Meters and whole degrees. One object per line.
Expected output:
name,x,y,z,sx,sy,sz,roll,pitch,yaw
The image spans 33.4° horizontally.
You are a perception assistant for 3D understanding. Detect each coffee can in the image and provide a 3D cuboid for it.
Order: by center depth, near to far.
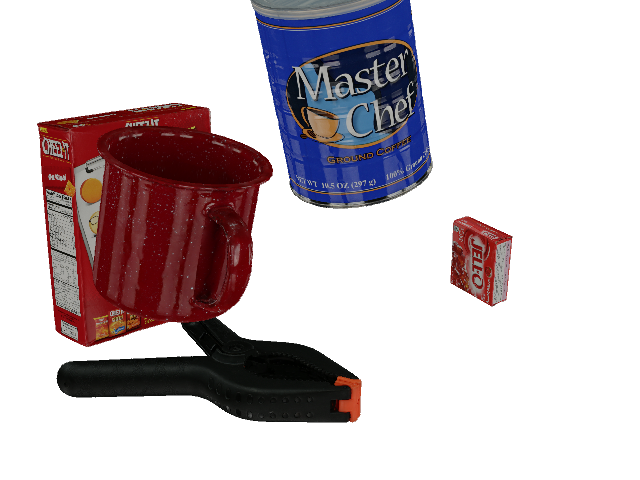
coffee can,0.017,-0.107,0.717,0.103,0.140,0.103,-9,30,5

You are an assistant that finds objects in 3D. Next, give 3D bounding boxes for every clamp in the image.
clamp,-0.063,0.091,0.789,0.210,0.036,0.164,8,19,20

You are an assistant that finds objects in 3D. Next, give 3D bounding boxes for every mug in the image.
mug,-0.071,-0.004,0.566,0.093,0.081,0.117,-6,28,-38

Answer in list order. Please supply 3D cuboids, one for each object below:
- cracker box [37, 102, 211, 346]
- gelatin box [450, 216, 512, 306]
cracker box,-0.188,-0.020,1.062,0.163,0.214,0.072,-16,21,-42
gelatin box,0.192,0.024,1.283,0.030,0.089,0.073,-19,33,-32
